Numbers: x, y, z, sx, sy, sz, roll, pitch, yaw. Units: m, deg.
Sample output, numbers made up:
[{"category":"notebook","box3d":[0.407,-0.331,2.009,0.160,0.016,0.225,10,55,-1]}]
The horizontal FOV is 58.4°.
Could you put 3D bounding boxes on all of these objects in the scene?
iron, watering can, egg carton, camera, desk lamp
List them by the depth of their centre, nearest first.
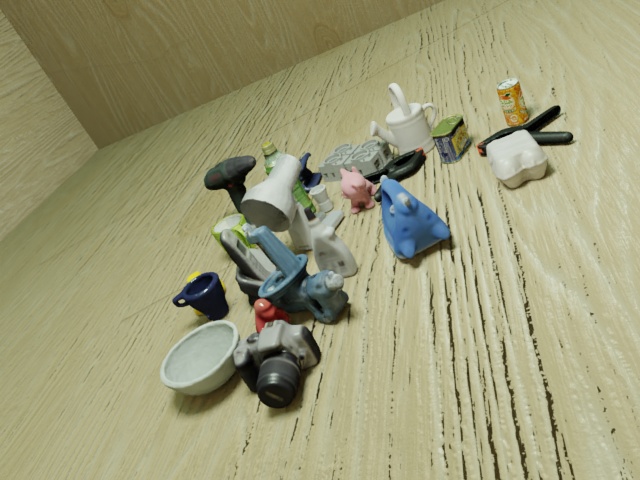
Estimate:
[{"category":"camera","box3d":[-0.085,0.213,0.976,0.143,0.101,0.137,-19,29,17]},{"category":"iron","box3d":[0.166,-0.069,1.184,0.118,0.142,0.257,-28,27,0]},{"category":"egg carton","box3d":[0.414,-0.174,1.215,0.107,0.069,0.150,-21,28,13]},{"category":"desk lamp","box3d":[-0.067,-0.076,1.330,0.117,0.214,0.203,-4,36,38]},{"category":"watering can","box3d":[0.217,-0.314,1.497,0.173,0.194,0.100,-37,29,-16]}]

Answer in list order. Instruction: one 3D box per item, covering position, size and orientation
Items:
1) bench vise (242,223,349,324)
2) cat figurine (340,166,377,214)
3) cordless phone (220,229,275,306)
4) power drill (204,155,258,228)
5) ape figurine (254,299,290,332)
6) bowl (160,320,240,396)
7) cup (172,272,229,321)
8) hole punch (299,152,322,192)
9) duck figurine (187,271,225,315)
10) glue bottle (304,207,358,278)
[{"category":"bench vise","box3d":[-0.047,0.050,1.091,0.206,0.220,0.121,-13,31,27]},{"category":"cat figurine","box3d":[0.087,-0.133,1.390,0.067,0.118,0.128,-17,29,20]},{"category":"cordless phone","box3d":[-0.154,0.034,1.252,0.094,0.185,0.147,-25,28,7]},{"category":"power drill","box3d":[-0.213,-0.134,1.564,0.228,0.209,0.076,0,39,43]},{"category":"ape figurine","box3d":[-0.097,0.153,1.100,0.075,0.092,0.078,1,39,43]},{"category":"bowl","box3d":[-0.212,0.235,1.083,0.167,0.075,0.167,-22,28,13]},{"category":"cup","box3d":[-0.256,0.138,1.266,0.117,0.095,0.091,-26,28,3]},{"category":"hole punch","box3d":[-0.062,-0.187,1.646,0.101,0.091,0.109,-15,30,24]},{"category":"duck figurine","box3d":[-0.274,0.111,1.337,0.077,0.086,0.105,-10,32,30]},{"category":"glue bottle","box3d":[0.011,0.004,1.166,0.078,0.173,0.037,-12,32,27]}]
